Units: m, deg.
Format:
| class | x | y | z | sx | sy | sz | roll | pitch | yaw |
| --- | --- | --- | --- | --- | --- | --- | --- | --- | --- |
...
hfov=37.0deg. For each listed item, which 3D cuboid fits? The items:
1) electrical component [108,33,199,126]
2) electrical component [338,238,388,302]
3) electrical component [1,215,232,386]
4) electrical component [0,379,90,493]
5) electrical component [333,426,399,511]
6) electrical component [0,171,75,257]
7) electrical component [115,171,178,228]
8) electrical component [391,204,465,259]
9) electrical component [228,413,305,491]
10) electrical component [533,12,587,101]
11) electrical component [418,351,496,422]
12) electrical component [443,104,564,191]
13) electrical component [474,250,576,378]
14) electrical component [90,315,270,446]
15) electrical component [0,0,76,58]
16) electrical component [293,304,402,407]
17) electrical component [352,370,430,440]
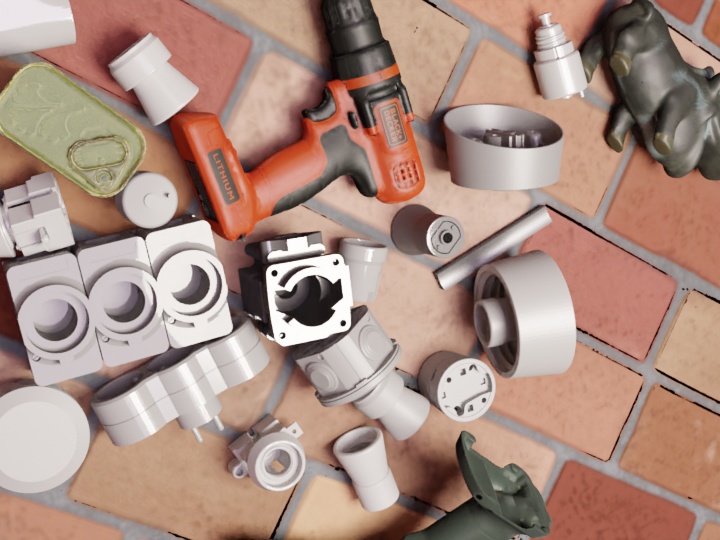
| class | x | y | z | sx | sy | sz | roll | pitch | yaw |
| --- | --- | --- | --- | --- | --- | --- | --- | --- | --- |
| electrical component | -0.155 | -0.143 | 0.803 | 0.045 | 0.045 | 0.055 | -42 | 110 | -11 |
| electrical component | 0.000 | 0.000 | 0.890 | 0.040 | 0.040 | 0.046 | 5 | 101 | -22 |
| electrical component | -0.181 | 0.021 | 0.808 | 0.150 | 0.062 | 0.089 | -15 | 103 | -19 |
| electrical component | -0.246 | 0.121 | 0.803 | 0.080 | 0.051 | 0.080 | -3 | 99 | -21 |
| electrical component | 0.008 | 0.172 | 0.918 | 0.044 | 0.044 | 0.065 | -27 | 111 | -16 |
| electrical component | -0.243 | -0.037 | 0.779 | 0.055 | 0.066 | 0.048 | -18 | 138 | -10 |
| electrical component | -0.161 | -0.054 | 0.796 | 0.040 | 0.078 | 0.040 | -3 | 99 | -22 |
| electrical component | 0.059 | -0.030 | 0.894 | 0.044 | 0.065 | 0.044 | -3 | 99 | -21 |
| electrical component | -0.073 | 0.151 | 0.874 | 0.066 | 0.055 | 0.048 | -37 | 109 | -13 |
| electrical component | 0.169 | -0.183 | 0.929 | 0.040 | 0.040 | 0.078 | -23 | 106 | -17 |
| electrical component | 0.082 | 0.099 | 0.932 | 0.055 | 0.047 | 0.055 | -3 | 99 | -21 |
| electrical component | 0.119 | -0.101 | 0.893 | 0.099 | 0.099 | 0.064 | -8 | 107 | -20 |
| electrical component | 0.132 | 0.041 | 0.914 | 0.060 | 0.108 | 0.108 | -10 | 102 | -14 |
| electrical component | -0.132 | 0.100 | 0.844 | 0.138 | 0.052 | 0.073 | -29 | 108 | -15 |
| electrical component | -0.249 | -0.192 | 0.759 | 0.077 | 0.043 | 0.079 | -15 | 103 | -19 |
| electrical component | -0.010 | 0.070 | 0.874 | 0.080 | 0.080 | 0.051 | -38 | 104 | -13 |
| electrical component | 0.025 | 0.111 | 0.913 | 0.055 | 0.045 | 0.045 | 41 | 82 | -21 |
